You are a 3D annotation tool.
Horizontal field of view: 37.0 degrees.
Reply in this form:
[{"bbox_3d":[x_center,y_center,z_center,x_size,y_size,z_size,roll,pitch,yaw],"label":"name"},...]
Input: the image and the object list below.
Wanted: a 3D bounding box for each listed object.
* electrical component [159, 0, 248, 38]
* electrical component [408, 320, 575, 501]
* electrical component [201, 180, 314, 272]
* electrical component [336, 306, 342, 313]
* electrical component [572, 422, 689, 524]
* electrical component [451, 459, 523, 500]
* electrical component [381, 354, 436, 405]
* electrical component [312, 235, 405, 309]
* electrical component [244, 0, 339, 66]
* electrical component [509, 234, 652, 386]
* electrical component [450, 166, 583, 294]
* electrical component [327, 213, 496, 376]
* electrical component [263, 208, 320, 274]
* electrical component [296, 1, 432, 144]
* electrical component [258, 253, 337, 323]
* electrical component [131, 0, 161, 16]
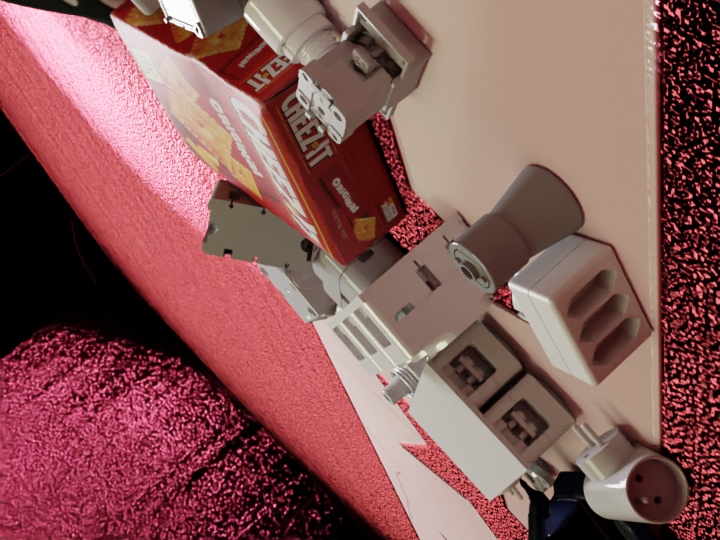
[{"bbox_3d":[-0.103,-0.205,0.675,0.062,0.061,0.096,33,150,50],"label":"electrical component"},{"bbox_3d":[0.103,0.115,0.867,0.105,0.060,0.186,47,166,13],"label":"electrical component"},{"bbox_3d":[-0.081,-0.039,0.892,0.055,0.089,0.050,-88,9,-66],"label":"electrical component"},{"bbox_3d":[0.001,0.040,1.046,0.035,0.035,0.061,53,163,-12],"label":"electrical component"},{"bbox_3d":[0.174,0.134,0.727,0.079,0.044,0.077,49,166,3],"label":"electrical component"},{"bbox_3d":[0.127,0.185,1.012,0.079,0.043,0.077,53,166,-13],"label":"electrical component"},{"bbox_3d":[0.048,0.098,0.990,0.048,0.062,0.048,46,166,15],"label":"electrical component"},{"bbox_3d":[0.000,0.000,0.898,0.059,0.054,0.095,46,166,17],"label":"electrical component"},{"bbox_3d":[-0.036,-0.145,0.654,0.078,0.040,0.040,48,166,6],"label":"electrical component"},{"bbox_3d":[0.112,0.017,0.604,0.065,0.047,0.077,57,164,-28],"label":"electrical component"},{"bbox_3d":[0.080,-0.019,0.571,0.044,0.065,0.044,46,166,15],"label":"electrical component"},{"bbox_3d":[0.039,0.025,0.767,0.061,0.089,0.150,50,166,1],"label":"electrical component"},{"bbox_3d":[-0.071,-0.052,0.967,0.061,0.062,0.096,38,162,40],"label":"electrical component"},{"bbox_3d":[0.000,-0.106,0.596,0.042,0.064,0.081,48,166,6],"label":"electrical component"},{"bbox_3d":[-0.058,0.007,1.110,0.099,0.048,0.100,51,166,-2],"label":"electrical component"},{"bbox_3d":[-0.167,-0.234,0.777,0.089,0.050,0.056,49,-178,25],"label":"electrical component"}]
